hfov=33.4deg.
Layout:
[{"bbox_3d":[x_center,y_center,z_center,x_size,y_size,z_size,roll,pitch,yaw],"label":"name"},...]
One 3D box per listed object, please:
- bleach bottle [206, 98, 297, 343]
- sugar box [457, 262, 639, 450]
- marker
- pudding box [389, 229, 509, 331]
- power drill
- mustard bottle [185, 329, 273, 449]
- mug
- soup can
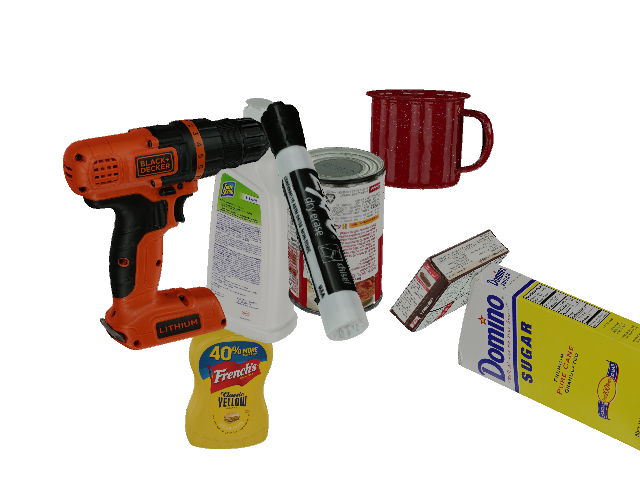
[{"bbox_3d":[-0.066,-0.023,1.119,0.103,0.251,0.068,18,27,23],"label":"bleach bottle"},{"bbox_3d":[0.202,0.094,0.888,0.176,0.093,0.048,22,33,28],"label":"sugar box"},{"bbox_3d":[-0.005,-0.012,0.481,0.020,0.121,0.020,-14,-27,-8],"label":"marker"},{"bbox_3d":[0.137,0.042,1.130,0.113,0.039,0.090,-24,-26,-44],"label":"pudding box"},{"bbox_3d":[-0.124,-0.010,0.918,0.184,0.188,0.057,-12,21,-28],"label":"power drill"},{"bbox_3d":[-0.103,0.144,1.230,0.096,0.192,0.058,0,18,-14],"label":"mustard bottle"},{"bbox_3d":[0.097,-0.090,0.952,0.117,0.081,0.093,6,13,22],"label":"mug"},{"bbox_3d":[0.011,-0.007,0.748,0.068,0.102,0.068,0,24,0],"label":"soup can"}]
